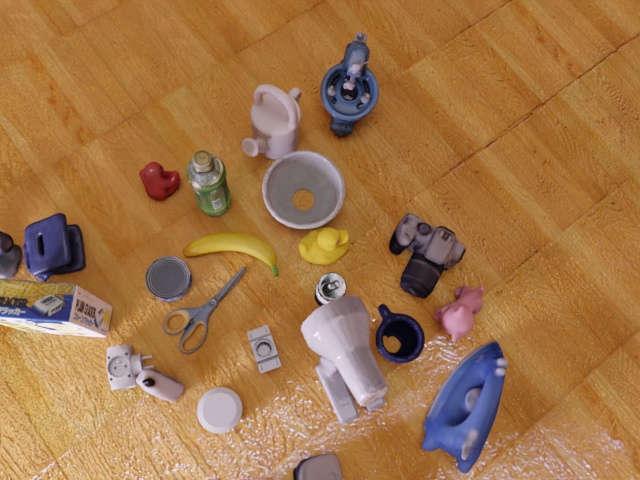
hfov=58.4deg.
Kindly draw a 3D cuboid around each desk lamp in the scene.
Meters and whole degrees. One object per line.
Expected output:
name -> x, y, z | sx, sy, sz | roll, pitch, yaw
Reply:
desk lamp -> 0.053, 0.215, 1.016 | 0.118, 0.213, 0.203 | -24, 78, -11

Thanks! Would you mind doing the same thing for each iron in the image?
iron -> 0.292, 0.291, 1.053 | 0.118, 0.141, 0.258 | 29, 74, 4

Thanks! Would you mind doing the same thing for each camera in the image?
camera -> 0.201, 0.035, 1.137 | 0.143, 0.101, 0.137 | 29, 74, 4

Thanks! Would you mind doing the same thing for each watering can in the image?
watering can -> -0.090, -0.237, 1.139 | 0.101, 0.194, 0.173 | 12, 74, -1

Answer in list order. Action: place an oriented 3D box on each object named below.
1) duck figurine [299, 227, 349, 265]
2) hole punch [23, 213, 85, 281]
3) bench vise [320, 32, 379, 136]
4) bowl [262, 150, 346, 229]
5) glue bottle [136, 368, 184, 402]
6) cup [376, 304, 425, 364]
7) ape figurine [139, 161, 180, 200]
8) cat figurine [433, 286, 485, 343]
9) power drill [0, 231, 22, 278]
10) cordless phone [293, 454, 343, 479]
duck figurine -> 0.010, 0.004, 1.137 | 0.104, 0.086, 0.077 | -12, 76, -8
hole punch -> -0.511, 0.014, 1.086 | 0.101, 0.091, 0.108 | -13, 76, -8
bench vise -> 0.058, -0.346, 1.169 | 0.121, 0.219, 0.207 | -5, 75, -6
bowl -> -0.034, -0.093, 1.166 | 0.167, 0.074, 0.167 | 1, 74, -5
glue bottle -> -0.285, 0.250, 0.997 | 0.078, 0.173, 0.037 | 28, 74, 3
cup -> 0.138, 0.181, 1.094 | 0.092, 0.095, 0.117 | -28, 78, -12
ape figurine -> -0.324, -0.125, 1.140 | 0.078, 0.092, 0.076 | 23, 74, 2
cat figurine -> 0.274, 0.138, 1.106 | 0.067, 0.117, 0.128 | 43, 75, 8
power drill -> -0.622, 0.012, 1.015 | 0.229, 0.208, 0.075 | 8, 74, -2
cordless phone -> 0.006, 0.444, 0.962 | 0.094, 0.185, 0.147 | -10, 75, -7
